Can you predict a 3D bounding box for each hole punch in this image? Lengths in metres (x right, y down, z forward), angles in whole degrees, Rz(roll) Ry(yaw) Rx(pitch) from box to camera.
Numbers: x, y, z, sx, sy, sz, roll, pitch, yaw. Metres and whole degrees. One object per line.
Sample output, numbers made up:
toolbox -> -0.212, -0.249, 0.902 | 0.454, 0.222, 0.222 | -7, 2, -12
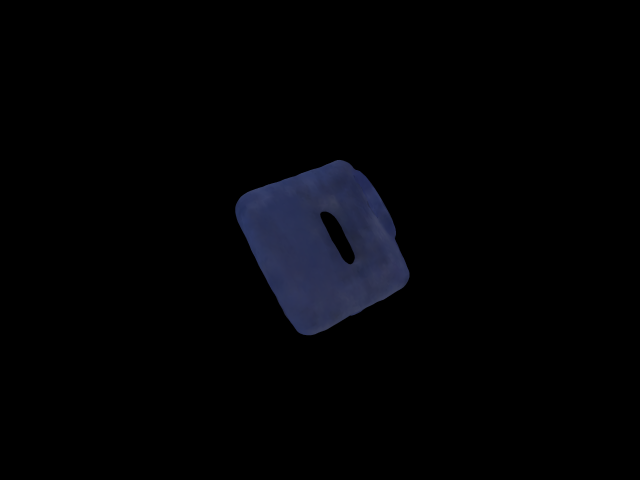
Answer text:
hole punch -> 0.004, 0.001, 0.400 | 0.101, 0.091, 0.108 | -28, 83, -3
